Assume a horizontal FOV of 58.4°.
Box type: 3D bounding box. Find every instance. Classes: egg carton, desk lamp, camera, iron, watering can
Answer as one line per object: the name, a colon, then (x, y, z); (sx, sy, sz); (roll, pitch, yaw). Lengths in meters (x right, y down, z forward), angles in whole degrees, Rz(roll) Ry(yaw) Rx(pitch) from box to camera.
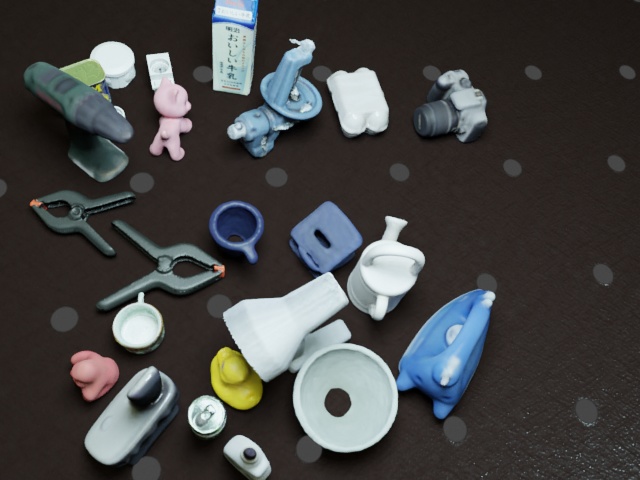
egg carton: (0.078, -0.281, 1.169); (0.107, 0.069, 0.150); (-12, 69, -15)
desk lamp: (-0.042, 0.132, 0.883); (0.203, 0.213, 0.118); (-28, 73, -20)
camera: (0.261, -0.275, 1.181); (0.137, 0.101, 0.143); (-15, 70, -16)
iron: (0.237, 0.161, 0.959); (0.118, 0.141, 0.259); (34, 65, 6)
watering can: (0.111, 0.044, 0.960); (0.101, 0.194, 0.173); (-7, 67, -12)

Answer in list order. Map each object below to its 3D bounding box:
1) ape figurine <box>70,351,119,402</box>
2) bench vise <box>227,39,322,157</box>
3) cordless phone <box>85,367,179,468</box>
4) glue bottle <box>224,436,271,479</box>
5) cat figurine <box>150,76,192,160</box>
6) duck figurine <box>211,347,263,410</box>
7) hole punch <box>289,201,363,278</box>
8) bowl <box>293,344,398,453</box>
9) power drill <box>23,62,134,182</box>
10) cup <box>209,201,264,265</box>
ape figurine: (-0.348, 0.202, 0.866); (0.076, 0.092, 0.078); (-2, 66, -10)
bench vise: (-0.069, -0.252, 1.047); (0.121, 0.219, 0.208); (31, 65, 5)
cordless phone: (-0.271, 0.243, 0.809); (0.094, 0.185, 0.148); (32, 65, 5)
glue bottle: (-0.101, 0.310, 0.815); (0.078, 0.173, 0.037); (40, 66, 9)
cat figurine: (-0.277, -0.231, 1.058); (0.067, 0.117, 0.128); (8, 65, -6)
duck figurine: (-0.131, 0.214, 0.902); (0.078, 0.086, 0.104); (-30, 74, -20)
hole punch: (0.009, 0.004, 1.017); (0.101, 0.091, 0.108); (-34, 76, -22)
bowl: (0.036, 0.255, 0.919); (0.167, 0.074, 0.167); (4, 66, -8)
power drill: (-0.391, -0.191, 0.970); (0.229, 0.208, 0.076); (37, 66, 8)
cup: (-0.138, 0.002, 0.990); (0.092, 0.095, 0.117); (-24, 72, -19)
